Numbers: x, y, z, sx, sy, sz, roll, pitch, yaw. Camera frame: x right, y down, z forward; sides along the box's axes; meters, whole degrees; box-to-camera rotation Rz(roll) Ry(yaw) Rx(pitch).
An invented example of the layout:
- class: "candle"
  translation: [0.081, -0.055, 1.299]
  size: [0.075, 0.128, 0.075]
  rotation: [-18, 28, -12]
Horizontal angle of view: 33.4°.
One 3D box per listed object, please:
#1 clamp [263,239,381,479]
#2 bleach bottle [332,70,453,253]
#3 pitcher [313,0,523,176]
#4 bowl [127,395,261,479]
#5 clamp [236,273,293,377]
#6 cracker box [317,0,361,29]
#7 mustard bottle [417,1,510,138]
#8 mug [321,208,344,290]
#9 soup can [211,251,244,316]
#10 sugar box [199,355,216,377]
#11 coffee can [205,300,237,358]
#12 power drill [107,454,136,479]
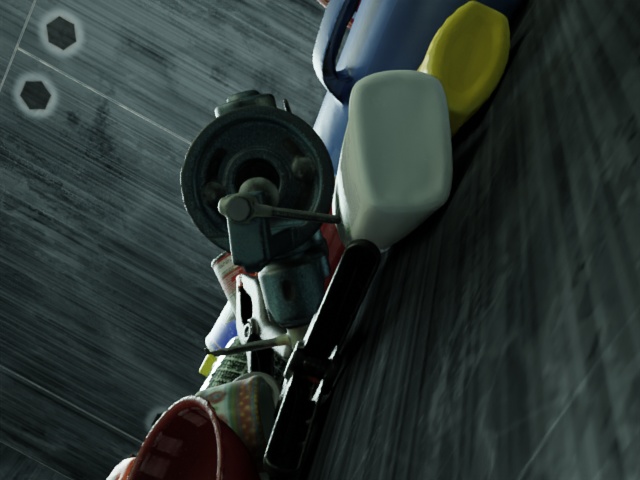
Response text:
- class: "clamp"
  translation: [-0.001, 0.083, 0.770]
  size: [0.210, 0.036, 0.164]
  rotation: [115, 178, -85]
- class: "bleach bottle"
  translation: [0.043, -0.046, 0.828]
  size: [0.251, 0.068, 0.102]
  rotation: [124, 142, -80]
- class: "pitcher"
  translation: [0.072, -0.164, 0.969]
  size: [0.243, 0.149, 0.144]
  rotation: [-64, 0, 36]
- class: "bowl"
  translation: [-0.083, 0.189, 0.715]
  size: [0.162, 0.055, 0.162]
  rotation: [-42, 37, 42]
- class: "clamp"
  translation: [-0.052, 0.092, 1.068]
  size: [0.120, 0.039, 0.171]
  rotation: [-52, 41, 40]
- class: "cracker box"
  translation: [0.100, -0.284, 1.014]
  size: [0.214, 0.164, 0.072]
  rotation: [-46, 9, 30]
- class: "mustard bottle"
  translation: [0.092, -0.109, 0.866]
  size: [0.192, 0.058, 0.096]
  rotation: [124, 168, -71]
- class: "mug"
  translation: [-0.007, 0.001, 1.052]
  size: [0.093, 0.117, 0.081]
  rotation: [69, -138, -68]
- class: "soup can"
  translation: [-0.071, 0.058, 1.200]
  size: [0.068, 0.102, 0.068]
  rotation: [-25, -13, -7]
- class: "sugar box"
  translation: [-0.077, 0.119, 1.387]
  size: [0.176, 0.093, 0.048]
  rotation: [-60, 3, 25]
- class: "coffee can"
  translation: [-0.061, 0.087, 1.290]
  size: [0.140, 0.103, 0.102]
  rotation: [-60, 2, 12]
- class: "power drill"
  translation: [-0.160, 0.242, 0.968]
  size: [0.188, 0.057, 0.184]
  rotation: [-38, 14, 51]
